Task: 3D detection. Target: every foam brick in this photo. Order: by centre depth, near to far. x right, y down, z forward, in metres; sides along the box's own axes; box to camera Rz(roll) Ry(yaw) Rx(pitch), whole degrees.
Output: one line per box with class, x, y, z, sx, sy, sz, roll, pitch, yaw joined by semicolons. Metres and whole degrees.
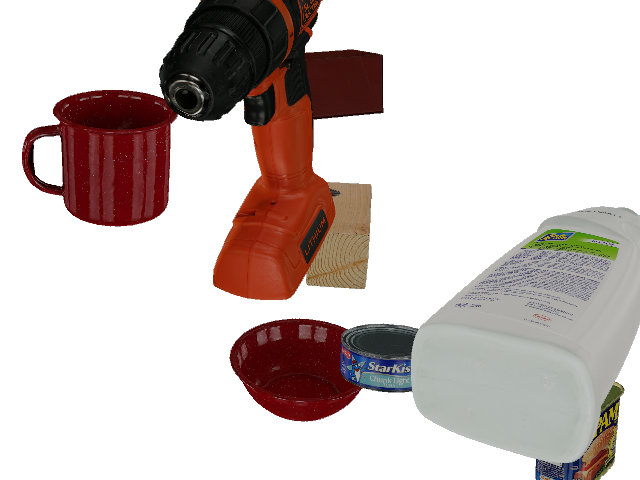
foam brick;0.009;-0.133;0.911;0.078;0.051;0.053;-9;18;-27

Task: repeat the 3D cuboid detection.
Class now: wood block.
wood block;0.031;-0.012;1.649;0.091;0.090;0.206;4;24;2

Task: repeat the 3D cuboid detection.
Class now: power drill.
power drill;-0.033;-0.061;0.596;0.057;0.188;0.184;11;38;15

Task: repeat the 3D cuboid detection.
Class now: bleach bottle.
bleach bottle;0.150;0.034;0.627;0.103;0.068;0.250;12;26;29

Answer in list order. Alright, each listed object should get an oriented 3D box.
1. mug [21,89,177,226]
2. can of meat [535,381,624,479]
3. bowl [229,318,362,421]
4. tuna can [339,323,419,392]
mug;-0.169;-0.062;0.819;0.117;0.081;0.093;-5;28;-19
can of meat;0.251;0.189;1.039;0.058;0.084;0.101;14;24;37
bowl;-0.020;0.151;1.184;0.162;0.055;0.162;3;28;-2
tuna can;0.059;0.102;0.929;0.086;0.034;0.086;2;14;-1
